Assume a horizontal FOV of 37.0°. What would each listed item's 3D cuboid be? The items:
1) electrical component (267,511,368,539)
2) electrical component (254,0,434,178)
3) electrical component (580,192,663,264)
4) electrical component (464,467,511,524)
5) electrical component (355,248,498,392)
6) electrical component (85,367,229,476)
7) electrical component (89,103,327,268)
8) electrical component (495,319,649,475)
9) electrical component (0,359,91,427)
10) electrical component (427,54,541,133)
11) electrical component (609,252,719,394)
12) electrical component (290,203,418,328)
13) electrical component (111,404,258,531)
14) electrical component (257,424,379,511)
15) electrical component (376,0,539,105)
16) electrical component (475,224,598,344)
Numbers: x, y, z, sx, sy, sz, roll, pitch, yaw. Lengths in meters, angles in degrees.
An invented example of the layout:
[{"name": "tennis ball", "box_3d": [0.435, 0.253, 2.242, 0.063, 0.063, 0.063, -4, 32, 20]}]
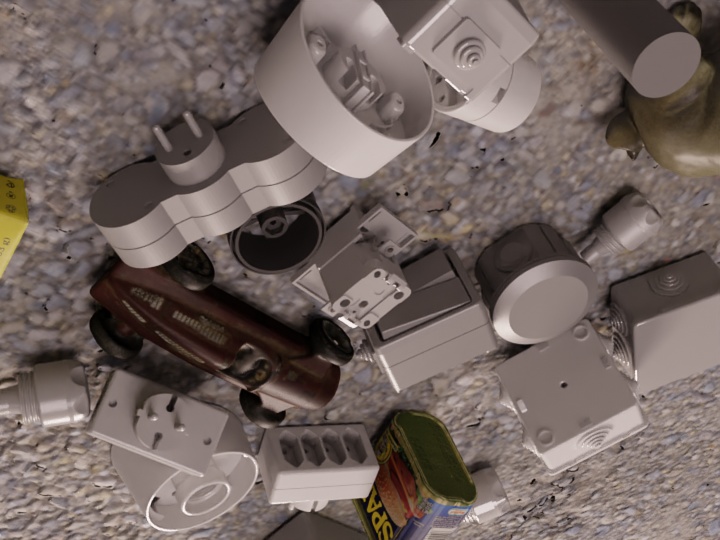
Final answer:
[{"name": "electrical component", "box_3d": [-0.044, 0.275, 0.947, 0.109, 0.056, 0.109, -41, 132, 17]}, {"name": "electrical component", "box_3d": [-0.007, -0.102, 0.592, 0.099, 0.099, 0.064, 26, 124, -37]}, {"name": "electrical component", "box_3d": [0.187, -0.027, 0.778, 0.061, 0.035, 0.035, -41, 132, 20]}, {"name": "electrical component", "box_3d": [0.098, 0.203, 0.947, 0.062, 0.043, 0.043, -23, 135, 2]}, {"name": "electrical component", "box_3d": [0.038, 0.035, 0.756, 0.096, 0.061, 0.061, -24, 135, 1]}, {"name": "electrical component", "box_3d": [-0.133, 0.102, 0.718, 0.083, 0.047, 0.076, 24, 165, -13]}, {"name": "electrical component", "box_3d": [-0.094, -0.061, 0.622, 0.138, 0.052, 0.073, -25, 135, 2]}, {"name": "electrical component", "box_3d": [0.163, 0.097, 0.838, 0.100, 0.099, 0.048, -29, 147, 5]}, {"name": "electrical component", "box_3d": [-0.212, 0.084, 0.715, 0.062, 0.043, 0.043, -8, 133, -13]}, {"name": "electrical component", "box_3d": [0.074, -0.113, 0.642, 0.047, 0.055, 0.055, 18, 122, -37]}, {"name": "electrical component", "box_3d": [0.248, 0.041, 0.854, 0.100, 0.048, 0.099, -20, 135, -4]}, {"name": "electrical component", "box_3d": [0.000, 0.000, 0.708, 0.081, 0.063, 0.042, -40, 134, 17]}, {"name": "electrical component", "box_3d": [-0.129, 0.147, 0.808, 0.099, 0.064, 0.099, -23, 143, -18]}, {"name": "electrical component", "box_3d": [-0.038, 0.166, 0.856, 0.083, 0.047, 0.075, 1, 130, -22]}, {"name": "electrical component", "box_3d": [0.051, -0.141, 0.576, 0.061, 0.096, 0.062, -42, 132, 17]}, {"name": "electrical component", "box_3d": [0.126, 0.010, 0.776, 0.080, 0.051, 0.080, -11, 134, -12]}]
